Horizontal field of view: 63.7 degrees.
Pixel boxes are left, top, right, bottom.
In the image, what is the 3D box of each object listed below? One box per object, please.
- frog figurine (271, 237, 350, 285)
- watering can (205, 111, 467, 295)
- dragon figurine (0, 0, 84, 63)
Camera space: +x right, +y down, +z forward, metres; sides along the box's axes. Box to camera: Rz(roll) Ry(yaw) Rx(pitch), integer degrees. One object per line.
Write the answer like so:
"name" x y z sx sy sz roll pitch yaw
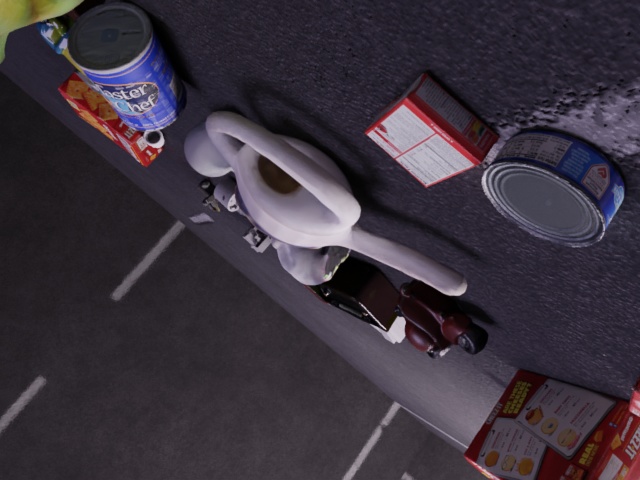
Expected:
"frog figurine" -0.041 0.000 0.848 0.160 0.123 0.136 19 179 25
"watering can" 0.002 -0.032 0.639 0.347 0.105 0.222 37 168 -1
"dragon figurine" -0.249 -0.181 0.401 0.121 0.421 0.239 29 132 -26
